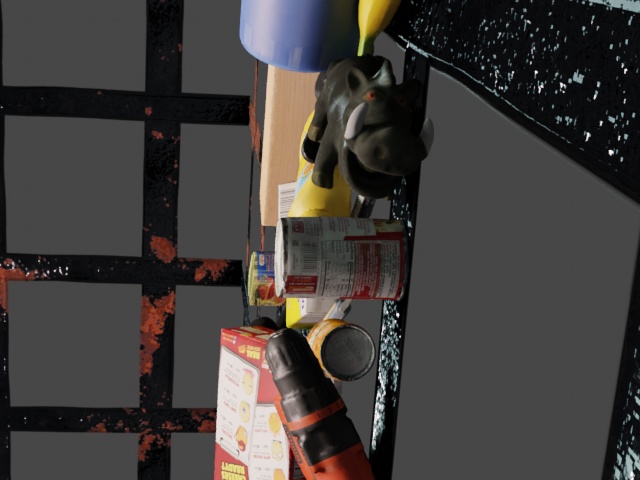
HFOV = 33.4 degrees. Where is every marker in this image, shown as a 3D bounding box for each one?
[{"bbox_3d":[0.046,-0.047,0.984,0.121,0.020,0.020,106,164,-63],"label":"marker"}]

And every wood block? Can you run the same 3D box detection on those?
[{"bbox_3d":[-0.017,-0.126,1.216,0.090,0.090,0.206,-99,13,-61],"label":"wood block"}]

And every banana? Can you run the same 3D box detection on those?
[{"bbox_3d":[0.060,-0.210,0.849,0.198,0.037,0.069,119,146,-74],"label":"banana"}]

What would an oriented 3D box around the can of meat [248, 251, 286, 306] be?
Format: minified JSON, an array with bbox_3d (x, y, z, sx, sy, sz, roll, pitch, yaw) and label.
[{"bbox_3d":[-0.057,0.055,1.508,0.102,0.084,0.057,105,165,-60],"label":"can of meat"}]

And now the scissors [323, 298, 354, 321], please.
[{"bbox_3d":[0.013,0.090,1.110,0.096,0.016,0.202,-61,1,-14],"label":"scissors"}]

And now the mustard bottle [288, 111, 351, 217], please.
[{"bbox_3d":[0.003,-0.053,1.043,0.191,0.058,0.096,-82,14,-50],"label":"mustard bottle"}]

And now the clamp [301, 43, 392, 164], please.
[{"bbox_3d":[0.018,-0.143,1.021,0.120,0.039,0.171,-47,18,15],"label":"clamp"}]

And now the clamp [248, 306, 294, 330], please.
[{"bbox_3d":[-0.066,0.151,1.503,0.209,0.036,0.164,46,-138,-64],"label":"clamp"}]

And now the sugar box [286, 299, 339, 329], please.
[{"bbox_3d":[-0.011,0.055,1.303,0.176,0.048,0.093,120,151,-77],"label":"sugar box"}]

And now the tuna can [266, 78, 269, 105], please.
[{"bbox_3d":[-0.023,-0.175,1.291,0.086,0.086,0.034,-105,16,-66],"label":"tuna can"}]

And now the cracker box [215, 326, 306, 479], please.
[{"bbox_3d":[-0.055,0.222,1.287,0.164,0.071,0.214,9,98,53],"label":"cracker box"}]

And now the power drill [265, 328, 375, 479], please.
[{"bbox_3d":[-0.004,0.168,0.976,0.188,0.057,0.184,124,123,-83],"label":"power drill"}]

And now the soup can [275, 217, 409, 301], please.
[{"bbox_3d":[0.016,0.015,0.875,0.068,0.102,0.068,-179,90,-82],"label":"soup can"}]

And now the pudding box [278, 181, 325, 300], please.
[{"bbox_3d":[-0.008,0.001,1.151,0.089,0.039,0.113,26,-119,-56],"label":"pudding box"}]

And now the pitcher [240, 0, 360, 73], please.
[{"bbox_3d":[0.003,-0.277,0.922,0.145,0.149,0.243,-115,29,-50],"label":"pitcher"}]
